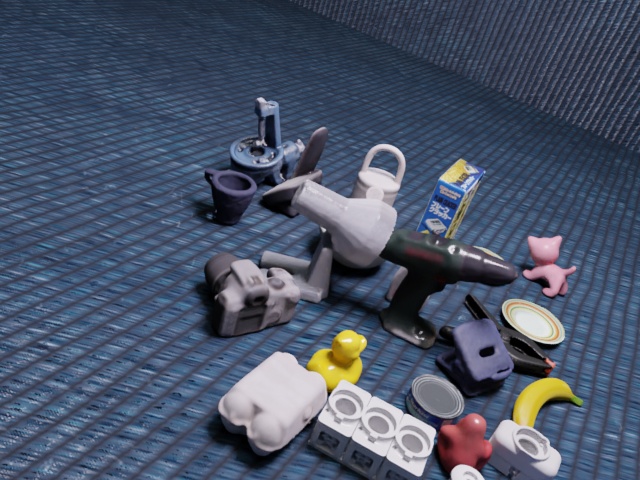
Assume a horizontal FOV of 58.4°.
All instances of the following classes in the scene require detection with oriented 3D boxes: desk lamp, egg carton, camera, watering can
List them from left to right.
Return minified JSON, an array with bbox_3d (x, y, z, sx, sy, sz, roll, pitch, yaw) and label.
[{"bbox_3d":[-0.122,0.073,0.949,0.144,0.101,0.136,-8,40,-36],"label":"camera"},{"bbox_3d":[-0.060,0.221,0.782,0.107,0.069,0.151,31,34,19],"label":"egg carton"},{"bbox_3d":[0.009,0.004,1.016,0.203,0.213,0.118,14,32,-7],"label":"desk lamp"},{"bbox_3d":[0.130,-0.120,1.287,0.101,0.194,0.172,8,33,-16],"label":"watering can"}]

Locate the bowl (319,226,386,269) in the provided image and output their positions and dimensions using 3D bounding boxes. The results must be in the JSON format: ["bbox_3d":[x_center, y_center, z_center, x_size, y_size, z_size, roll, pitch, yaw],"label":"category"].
[{"bbox_3d":[0.071,0.009,1.172,0.167,0.075,0.167,13,32,-8],"label":"bowl"}]

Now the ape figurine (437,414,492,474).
[{"bbox_3d":[0.208,0.282,0.807,0.077,0.092,0.076,31,34,20],"label":"ape figurine"}]

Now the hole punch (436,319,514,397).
[{"bbox_3d":[0.273,0.197,0.972,0.109,0.091,0.100,-7,40,-35],"label":"hole punch"}]

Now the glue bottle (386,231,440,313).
[{"bbox_3d":[0.185,0.055,1.067,0.078,0.173,0.037,23,32,8],"label":"glue bottle"}]

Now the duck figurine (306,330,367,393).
[{"bbox_3d":[0.030,0.178,0.879,0.105,0.086,0.077,-13,44,-41],"label":"duck figurine"}]

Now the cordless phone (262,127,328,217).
[{"bbox_3d":[-0.046,-0.159,1.263,0.094,0.185,0.148,27,33,14],"label":"cordless phone"}]

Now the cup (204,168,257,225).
[{"bbox_3d":[-0.192,-0.086,1.161,0.117,0.095,0.092,28,33,15],"label":"cup"}]

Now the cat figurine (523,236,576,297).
[{"bbox_3d":[0.523,0.049,1.305,0.067,0.118,0.127,-9,41,-36],"label":"cat figurine"}]

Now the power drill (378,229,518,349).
[{"bbox_3d":[0.195,0.082,0.996,0.229,0.208,0.076,25,32,11],"label":"power drill"}]

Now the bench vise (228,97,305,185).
[{"bbox_3d":[-0.119,-0.225,1.294,0.121,0.220,0.208,28,33,15],"label":"bench vise"}]
